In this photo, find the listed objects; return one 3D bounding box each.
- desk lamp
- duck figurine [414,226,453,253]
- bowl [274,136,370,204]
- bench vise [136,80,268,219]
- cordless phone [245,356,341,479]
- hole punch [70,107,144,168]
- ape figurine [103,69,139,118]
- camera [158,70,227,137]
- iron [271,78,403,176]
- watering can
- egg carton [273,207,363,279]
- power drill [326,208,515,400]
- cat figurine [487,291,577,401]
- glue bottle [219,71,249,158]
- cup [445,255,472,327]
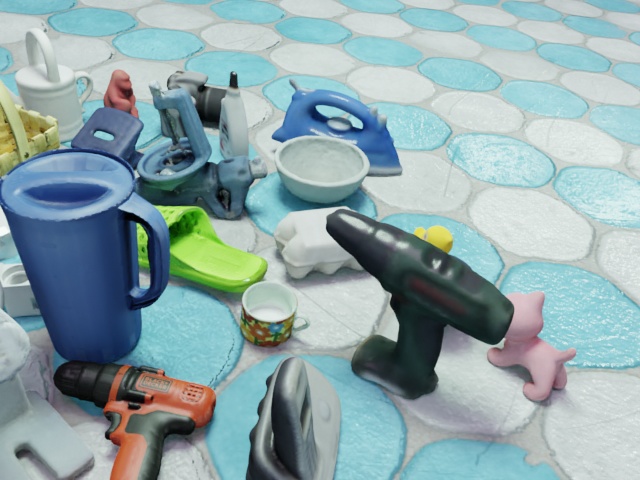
[{"bbox_3d":[-0.325,0.124,0.550,0.202,0.213,0.118,30,44,26],"label":"desk lamp"},{"bbox_3d":[0.177,0.021,0.864,0.078,0.086,0.104,-28,51,-36],"label":"duck figurine"},{"bbox_3d":[0.001,-0.114,1.010,0.167,0.075,0.167,5,39,-4],"label":"bowl"},{"bbox_3d":[-0.192,-0.146,0.901,0.208,0.220,0.121,-8,41,-19],"label":"bench vise"},{"bbox_3d":[-0.019,0.163,0.576,0.094,0.185,0.147,8,39,1],"label":"cordless phone"},{"bbox_3d":[-0.369,-0.170,1.004,0.108,0.091,0.101,20,40,14],"label":"hole punch"},{"bbox_3d":[-0.400,-0.298,1.157,0.076,0.092,0.078,12,39,6],"label":"ape figurine"},{"bbox_3d":[-0.240,-0.277,1.150,0.137,0.101,0.143,8,39,0],"label":"camera"},{"bbox_3d":[0.044,-0.217,1.092,0.258,0.141,0.119,15,39,10],"label":"iron"},{"bbox_3d":[-0.501,-0.280,1.036,0.100,0.194,0.173,22,41,17],"label":"watering can"},{"bbox_3d":[0.008,0.003,0.871,0.150,0.069,0.107,-8,41,-19],"label":"egg carton"},{"bbox_3d":[0.099,0.084,0.676,0.229,0.208,0.076,21,41,17],"label":"power drill"},{"bbox_3d":[0.267,0.121,0.731,0.067,0.118,0.127,-22,47,-32],"label":"cat figurine"},{"bbox_3d":[-0.158,-0.224,1.041,0.037,0.173,0.078,-17,45,-28],"label":"glue bottle"},{"bbox_3d":[0.149,0.072,0.790,0.092,0.095,0.117,-28,50,-36],"label":"cup"}]
